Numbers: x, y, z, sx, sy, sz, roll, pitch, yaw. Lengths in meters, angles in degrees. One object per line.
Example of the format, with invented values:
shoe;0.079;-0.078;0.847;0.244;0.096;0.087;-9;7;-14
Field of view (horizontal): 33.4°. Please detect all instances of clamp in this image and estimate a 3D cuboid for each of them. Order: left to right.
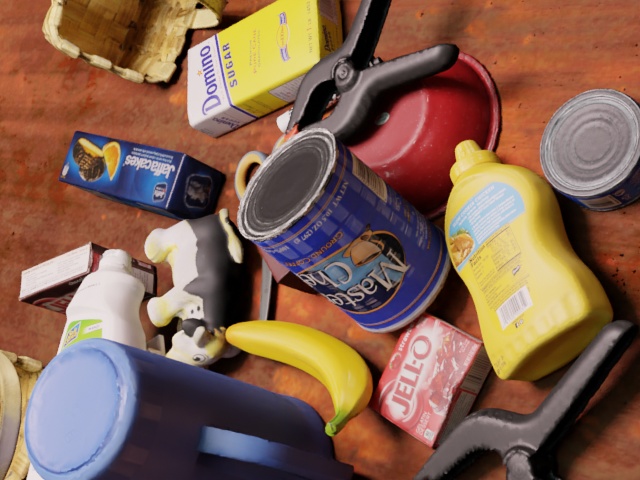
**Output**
clamp;0.030;-0.145;0.884;0.172;0.039;0.120;-36;52;27
clamp;0.150;0.148;0.744;0.210;0.036;0.164;-14;74;40

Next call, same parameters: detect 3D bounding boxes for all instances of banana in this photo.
banana;-0.010;0.101;0.890;0.198;0.069;0.037;30;124;57

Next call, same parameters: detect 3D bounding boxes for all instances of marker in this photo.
marker;0.010;-0.135;0.989;0.121;0.020;0.020;-30;57;30

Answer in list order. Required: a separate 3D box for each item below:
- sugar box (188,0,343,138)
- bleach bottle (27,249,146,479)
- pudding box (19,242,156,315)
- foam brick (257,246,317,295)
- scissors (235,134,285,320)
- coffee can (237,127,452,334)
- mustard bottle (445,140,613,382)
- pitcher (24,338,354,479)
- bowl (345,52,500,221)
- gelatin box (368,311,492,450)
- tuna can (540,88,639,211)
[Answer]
sugar box;-0.057;-0.174;1.045;0.177;0.048;0.093;-19;63;34
bleach bottle;-0.194;0.117;0.955;0.103;0.068;0.251;-18;51;28
pudding box;-0.238;0.045;1.094;0.114;0.089;0.039;-22;60;34
foam brick;-0.006;0.001;0.932;0.078;0.051;0.053;-44;52;21
scissors;-0.059;-0.005;1.006;0.096;0.016;0.202;9;81;44
coffee can;0.020;-0.005;0.831;0.103;0.140;0.103;-34;35;27
mustard bottle;0.140;0.002;0.795;0.096;0.058;0.192;-49;47;39
pitcher;-0.097;0.158;0.824;0.149;0.242;0.145;-42;51;13
bowl;0.068;-0.096;0.899;0.162;0.055;0.162;-16;65;37
gelatin box;0.086;0.108;0.825;0.073;0.030;0.089;28;93;45
tuna can;0.205;-0.066;0.781;0.086;0.033;0.086;-16;64;37
